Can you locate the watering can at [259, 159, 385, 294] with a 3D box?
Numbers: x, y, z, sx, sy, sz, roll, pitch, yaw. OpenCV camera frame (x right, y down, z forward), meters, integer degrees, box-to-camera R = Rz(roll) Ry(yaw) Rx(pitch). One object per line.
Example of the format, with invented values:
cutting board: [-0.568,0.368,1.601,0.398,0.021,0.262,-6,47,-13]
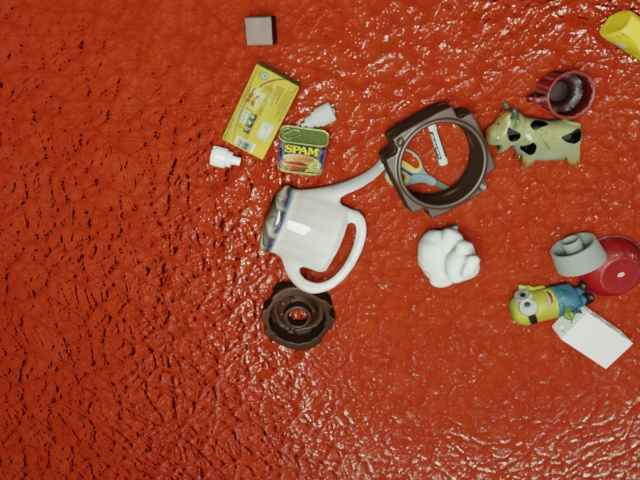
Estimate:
watering can: [0.003,-0.056,1.116,0.224,0.105,0.346,21,96,-9]

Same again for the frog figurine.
frog figurine: [0.276,0.045,1.117,0.122,0.162,0.135,16,111,-5]
